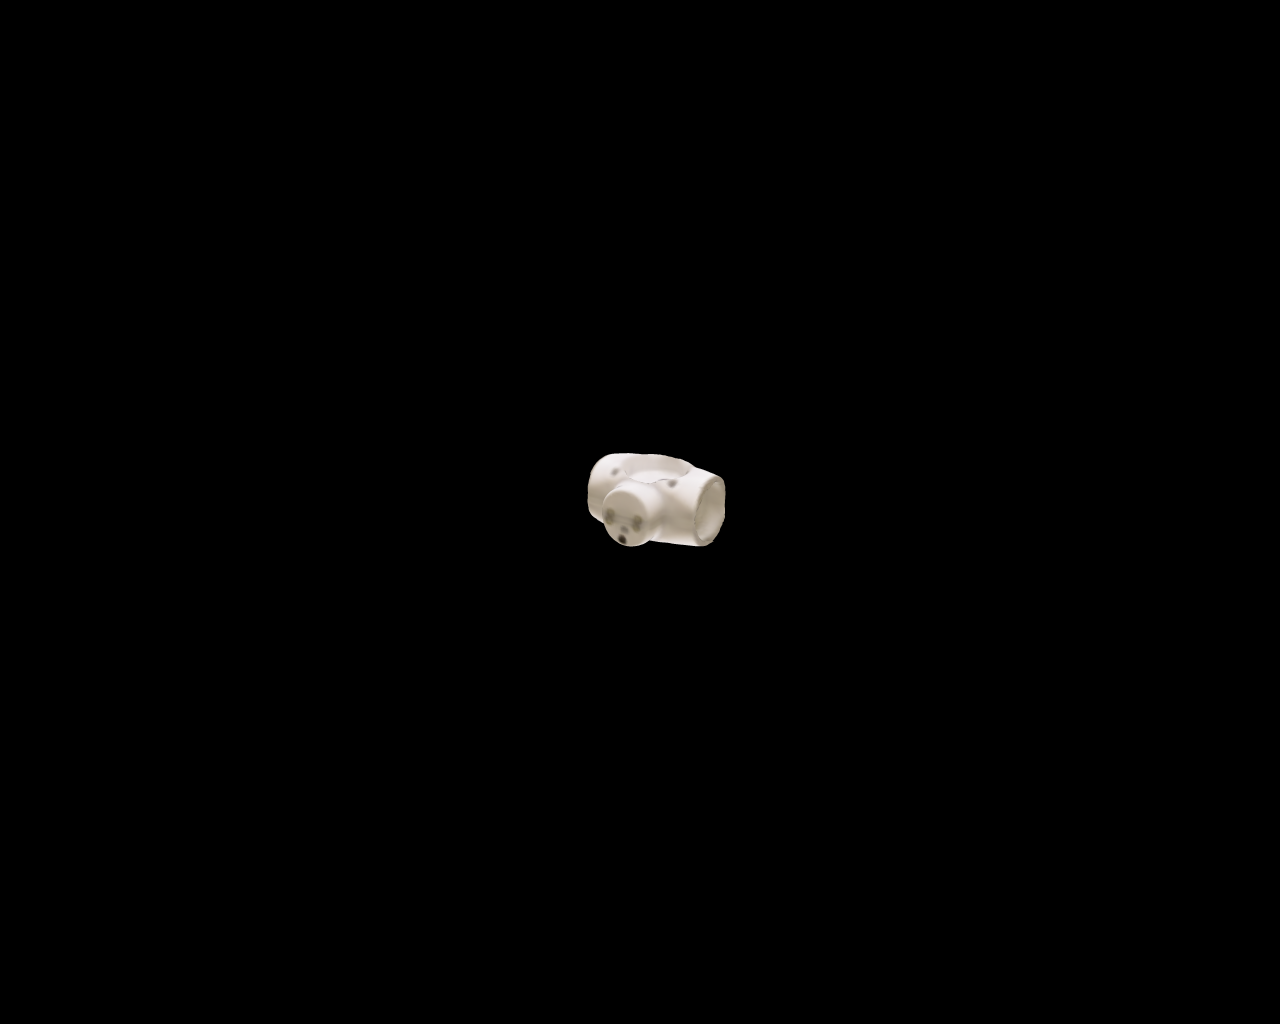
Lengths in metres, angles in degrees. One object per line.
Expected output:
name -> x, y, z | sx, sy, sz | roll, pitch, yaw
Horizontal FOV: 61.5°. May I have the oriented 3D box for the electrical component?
electrical component -> 0.001, -0.003, 0.650 | 0.077, 0.044, 0.079 | 14, 27, 29
